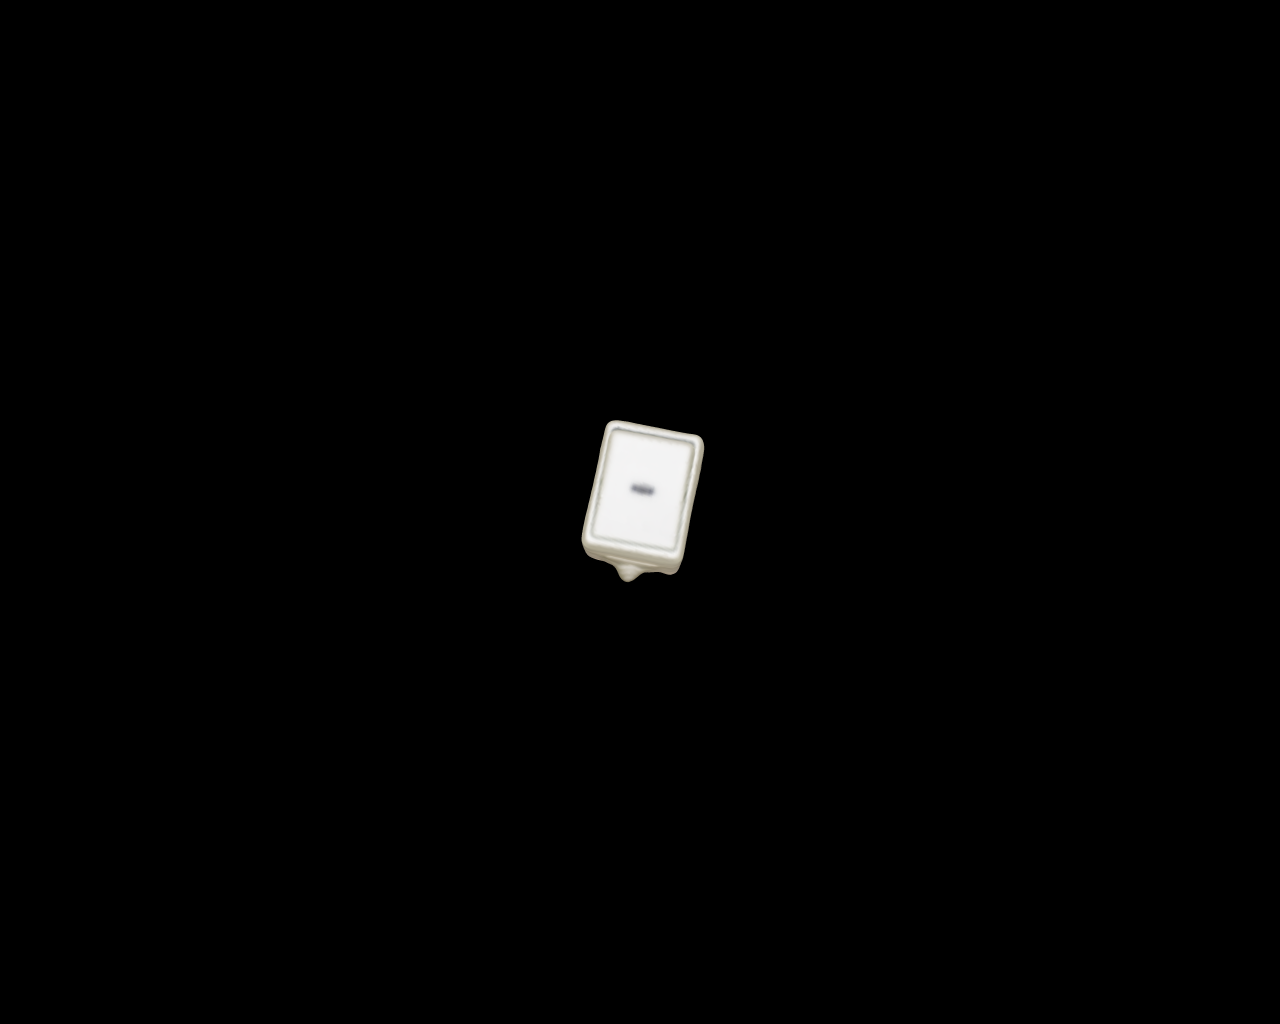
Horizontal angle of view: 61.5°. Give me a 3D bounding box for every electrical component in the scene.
[{"bbox_3d":[0.001,-0.003,0.650,0.062,0.096,0.061,11,-11,2],"label":"electrical component"}]
